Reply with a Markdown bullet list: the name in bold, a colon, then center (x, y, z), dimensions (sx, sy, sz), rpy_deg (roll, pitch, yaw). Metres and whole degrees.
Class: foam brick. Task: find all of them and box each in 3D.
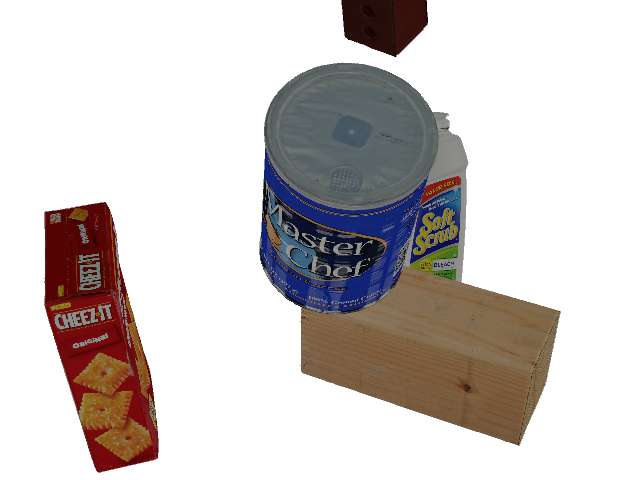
- **foam brick**: center (0.051, -0.197, 0.854), dimensions (0.053, 0.051, 0.078), rpy_deg (25, -32, 25)

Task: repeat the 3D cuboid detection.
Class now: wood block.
- **wood block**: center (0.093, 0.091, 0.943), dimensions (0.206, 0.091, 0.090), rpy_deg (16, 39, 19)

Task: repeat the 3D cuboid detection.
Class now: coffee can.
- **coffee can**: center (0.013, -0.029, 0.681), dimensions (0.102, 0.103, 0.140), rpy_deg (0, -30, -5)

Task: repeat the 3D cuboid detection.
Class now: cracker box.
- **cracker box**: center (-0.217, 0.094, 1.060), dimensions (0.072, 0.214, 0.164), rpy_deg (-11, 34, -8)

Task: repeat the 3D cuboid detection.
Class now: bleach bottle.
- **bleach bottle**: center (0.131, -0.033, 1.328), dimensions (0.102, 0.251, 0.068), rpy_deg (-4, 16, -17)
